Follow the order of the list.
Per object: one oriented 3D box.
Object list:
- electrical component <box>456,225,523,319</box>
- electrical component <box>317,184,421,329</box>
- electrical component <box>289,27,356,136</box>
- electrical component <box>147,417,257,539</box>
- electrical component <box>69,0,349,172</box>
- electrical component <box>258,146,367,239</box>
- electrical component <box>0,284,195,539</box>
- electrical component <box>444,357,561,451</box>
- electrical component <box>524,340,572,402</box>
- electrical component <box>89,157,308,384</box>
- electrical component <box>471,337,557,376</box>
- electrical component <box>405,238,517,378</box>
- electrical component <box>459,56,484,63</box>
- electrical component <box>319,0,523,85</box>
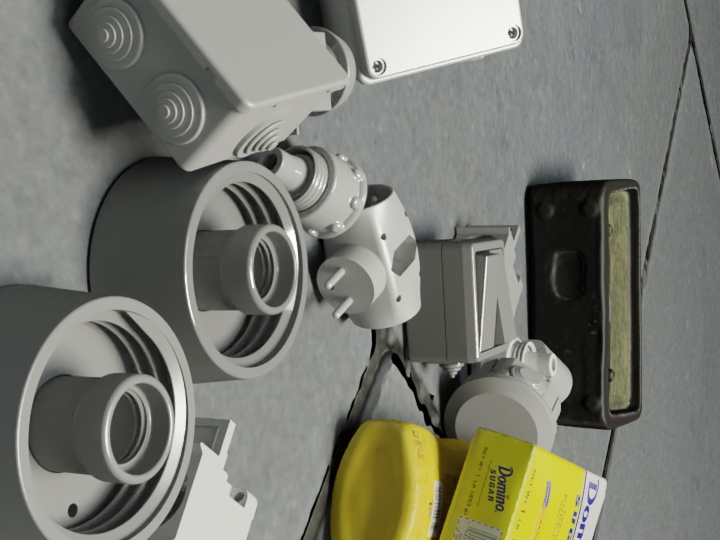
[{"bbox_3d":[0.094,0.005,0.810,0.081,0.042,0.063,-67,147,-37],"label":"electrical component"},{"bbox_3d":[0.000,0.000,0.631,0.079,0.043,0.077,-47,129,-52],"label":"electrical component"},{"bbox_3d":[-0.035,-0.105,0.570,0.055,0.048,0.066,-14,101,-54],"label":"electrical component"},{"bbox_3d":[-0.079,0.109,0.480,0.063,0.042,0.081,54,44,-49],"label":"electrical component"},{"bbox_3d":[-0.066,-0.095,0.471,0.099,0.048,0.100,51,31,5],"label":"electrical component"},{"bbox_3d":[-0.030,-0.047,0.579,0.062,0.048,0.048,27,65,-51],"label":"electrical component"},{"bbox_3d":[-0.107,0.059,0.411,0.108,0.060,0.108,4,86,-62],"label":"electrical component"},{"bbox_3d":[0.106,0.107,0.787,0.051,0.080,0.080,-41,125,-62],"label":"electrical component"},{"bbox_3d":[0.145,0.083,0.897,0.081,0.043,0.043,40,55,-55],"label":"electrical component"},{"bbox_3d":[-0.064,0.000,0.493,0.108,0.060,0.108,4,86,-62],"label":"electrical component"},{"bbox_3d":[0.120,0.073,0.832,0.043,0.062,0.043,5,85,-62],"label":"electrical component"},{"bbox_3d":[0.070,0.027,0.741,0.062,0.061,0.096,-9,97,-62],"label":"electrical component"},{"bbox_3d":[0.052,-0.190,0.717,0.062,0.061,0.096,6,84,-62],"label":"electrical component"},{"bbox_3d":[0.032,-0.174,0.630,0.109,0.056,0.108,-17,109,-19],"label":"electrical component"}]
